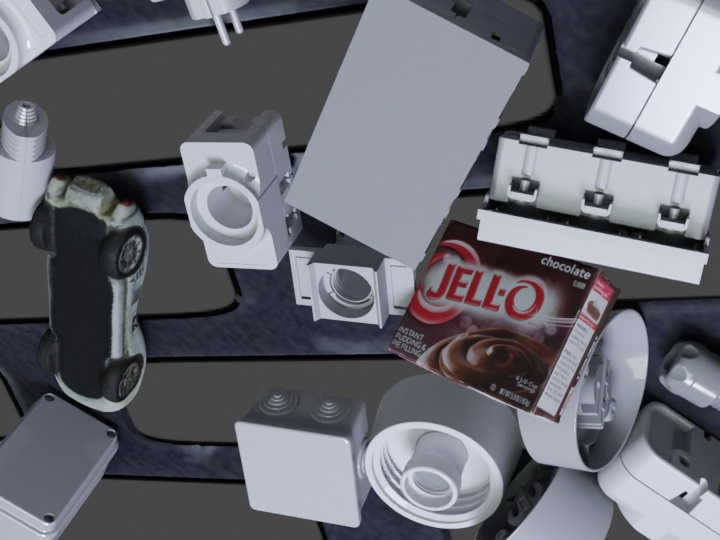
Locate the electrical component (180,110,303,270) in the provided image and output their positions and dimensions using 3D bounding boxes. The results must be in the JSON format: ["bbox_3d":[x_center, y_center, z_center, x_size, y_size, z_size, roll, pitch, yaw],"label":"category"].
[{"bbox_3d":[-0.075,-0.049,0.684,0.050,0.055,0.089,3,123,19],"label":"electrical component"}]

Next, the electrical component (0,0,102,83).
[{"bbox_3d":[-0.246,-0.190,0.650,0.089,0.061,0.150,-23,112,32],"label":"electrical component"}]

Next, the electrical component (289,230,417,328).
[{"bbox_3d":[0.000,0.000,0.683,0.081,0.063,0.042,6,125,18],"label":"electrical component"}]

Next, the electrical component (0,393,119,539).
[{"bbox_3d":[-0.255,0.164,0.862,0.078,0.113,0.057,30,131,-1],"label":"electrical component"}]

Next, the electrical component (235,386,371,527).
[{"bbox_3d":[-0.038,0.137,0.801,0.100,0.048,0.099,6,124,17],"label":"electrical component"}]

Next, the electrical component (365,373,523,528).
[{"bbox_3d":[0.055,0.133,0.754,0.108,0.060,0.108,10,126,14],"label":"electrical component"}]

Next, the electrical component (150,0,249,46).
[{"bbox_3d":[-0.084,-0.165,0.602,0.047,0.065,0.076,-6,120,25],"label":"electrical component"}]

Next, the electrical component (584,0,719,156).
[{"bbox_3d":[0.163,-0.110,0.551,0.059,0.053,0.095,25,128,4],"label":"electrical component"}]

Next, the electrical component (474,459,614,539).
[{"bbox_3d":[0.121,0.166,0.728,0.064,0.099,0.099,37,128,-13],"label":"electrical component"}]

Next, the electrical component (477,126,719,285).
[{"bbox_3d":[0.134,-0.039,0.600,0.121,0.079,0.063,12,106,13],"label":"electrical component"}]

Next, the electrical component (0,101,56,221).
[{"bbox_3d":[-0.230,-0.078,0.731,0.043,0.043,0.081,23,128,5],"label":"electrical component"}]

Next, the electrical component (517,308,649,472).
[{"bbox_3d":[0.137,0.074,0.662,0.064,0.099,0.099,-3,122,30],"label":"electrical component"}]

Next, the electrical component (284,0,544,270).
[{"bbox_3d":[0.029,-0.089,0.612,0.089,0.061,0.150,28,128,1],"label":"electrical component"}]

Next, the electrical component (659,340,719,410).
[{"bbox_3d":[0.219,0.070,0.665,0.061,0.035,0.035,30,128,-2],"label":"electrical component"}]

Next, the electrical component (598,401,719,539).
[{"bbox_3d":[0.207,0.139,0.704,0.095,0.053,0.059,34,128,-3],"label":"electrical component"}]
